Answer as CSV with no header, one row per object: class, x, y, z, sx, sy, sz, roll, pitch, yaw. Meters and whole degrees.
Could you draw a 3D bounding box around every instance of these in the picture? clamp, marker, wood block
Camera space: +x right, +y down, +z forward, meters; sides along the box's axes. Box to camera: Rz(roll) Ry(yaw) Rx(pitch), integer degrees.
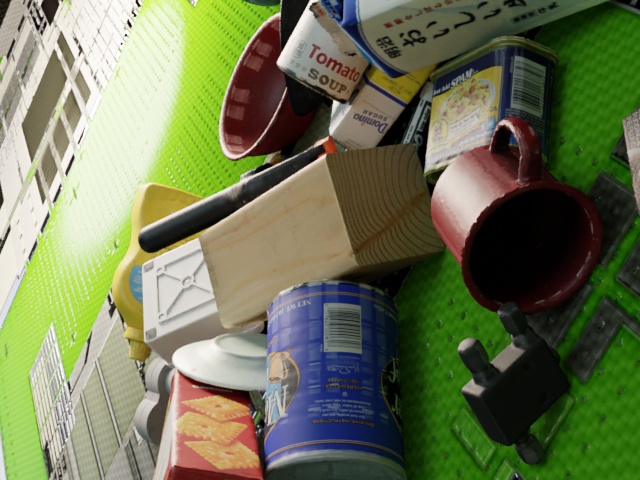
clamp,-0.048,-0.049,0.961,0.210,0.164,0.036,-22,95,41
marker,0.073,-0.071,0.881,0.020,0.020,0.121,32,102,62
wood block,-0.005,0.002,0.874,0.207,0.090,0.090,-27,76,52

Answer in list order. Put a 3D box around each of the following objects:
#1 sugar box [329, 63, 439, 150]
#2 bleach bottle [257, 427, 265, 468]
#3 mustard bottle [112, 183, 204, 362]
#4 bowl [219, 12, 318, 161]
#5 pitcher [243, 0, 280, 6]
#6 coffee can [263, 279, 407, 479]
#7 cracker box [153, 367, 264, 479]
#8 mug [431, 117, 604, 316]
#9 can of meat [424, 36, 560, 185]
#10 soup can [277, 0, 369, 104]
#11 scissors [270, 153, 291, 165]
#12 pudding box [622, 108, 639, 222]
sugar box,0.071,-0.160,0.891,0.176,0.048,0.093,-50,17,29
bleach bottle,-0.037,0.246,0.838,0.103,0.068,0.251,-43,35,50
mustard bottle,-0.177,0.040,1.178,0.058,0.096,0.191,-3,71,60
bowl,-0.043,-0.150,1.099,0.162,0.055,0.162,-39,41,45
pitcher,-0.044,-0.382,1.163,0.243,0.149,0.145,-61,42,26
coffee can,0.010,0.115,0.788,0.103,0.102,0.140,-40,41,45
cracker box,-0.093,0.207,0.803,0.214,0.072,0.164,-118,40,-77
mug,0.120,-0.022,0.678,0.081,0.093,0.117,-116,20,-60
can of meat,0.120,-0.087,0.765,0.102,0.057,0.084,-19,59,57
soup can,0.017,-0.171,0.867,0.102,0.068,0.069,-60,29,11
scissors,-0.049,0.006,1.056,0.096,0.016,0.201,-40,40,47
pudding box,0.216,-0.042,0.581,0.090,0.039,0.113,-40,40,45
